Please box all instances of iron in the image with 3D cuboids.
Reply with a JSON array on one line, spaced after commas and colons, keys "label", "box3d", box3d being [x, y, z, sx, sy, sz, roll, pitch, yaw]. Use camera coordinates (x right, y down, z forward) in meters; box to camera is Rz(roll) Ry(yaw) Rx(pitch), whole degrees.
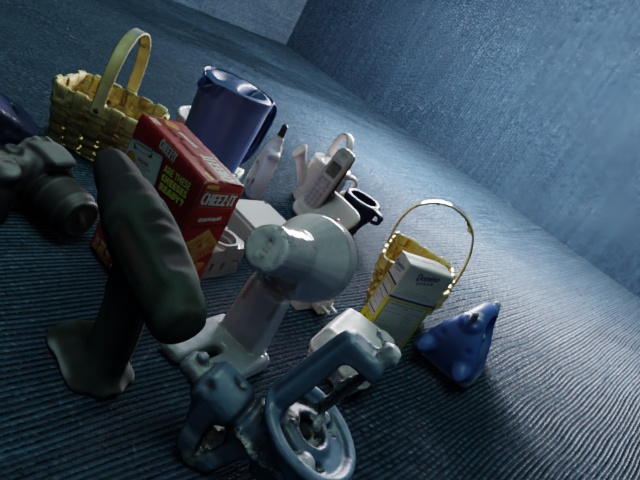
[{"label": "iron", "box3d": [0.278, 0.165, 1.043, 0.118, 0.141, 0.259, 40, 24, 22]}]

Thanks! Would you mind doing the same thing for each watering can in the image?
[{"label": "watering can", "box3d": [0.016, -0.167, 1.348, 0.173, 0.194, 0.100, 8, 31, -43]}]

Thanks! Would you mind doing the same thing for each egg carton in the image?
[{"label": "egg carton", "box3d": [0.047, 0.164, 0.846, 0.107, 0.069, 0.151, 35, 22, 11]}]

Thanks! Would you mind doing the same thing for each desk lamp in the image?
[{"label": "desk lamp", "box3d": [-0.064, 0.066, 0.724, 0.117, 0.213, 0.204, 38, 23, 19]}]

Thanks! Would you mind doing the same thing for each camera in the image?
[{"label": "camera", "box3d": [-0.375, -0.071, 0.773, 0.136, 0.100, 0.143, 38, 23, 17]}]

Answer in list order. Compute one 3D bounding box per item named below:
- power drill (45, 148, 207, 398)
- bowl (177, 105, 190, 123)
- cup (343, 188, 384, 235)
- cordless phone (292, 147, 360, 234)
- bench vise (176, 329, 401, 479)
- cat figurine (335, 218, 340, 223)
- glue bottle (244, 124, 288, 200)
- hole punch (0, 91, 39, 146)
[{"label": "power drill", "box3d": [-0.208, 0.045, 0.592, 0.076, 0.208, 0.229, 2, 36, -50]}, {"label": "bowl", "box3d": [-0.256, -0.233, 1.305, 0.168, 0.074, 0.167, 26, 22, -11]}, {"label": "cup", "box3d": [0.089, -0.051, 1.326, 0.092, 0.095, 0.117, 1, 36, -51]}, {"label": "cordless phone", "box3d": [0.037, -0.095, 1.234, 0.147, 0.185, 0.094, 43, 25, 29]}, {"label": "bench vise", "box3d": [-0.033, 0.161, 0.552, 0.208, 0.219, 0.121, 24, 23, -15]}, {"label": "cat figurine", "box3d": [0.010, 0.004, 1.078, 0.067, 0.117, 0.127, 14, 27, -35]}, {"label": "glue bottle", "box3d": [-0.111, -0.171, 1.225, 0.037, 0.173, 0.078, 20, 24, -25]}, {"label": "hole punch", "box3d": [-0.495, -0.193, 0.895, 0.101, 0.091, 0.108, 5, 33, -47]}]
